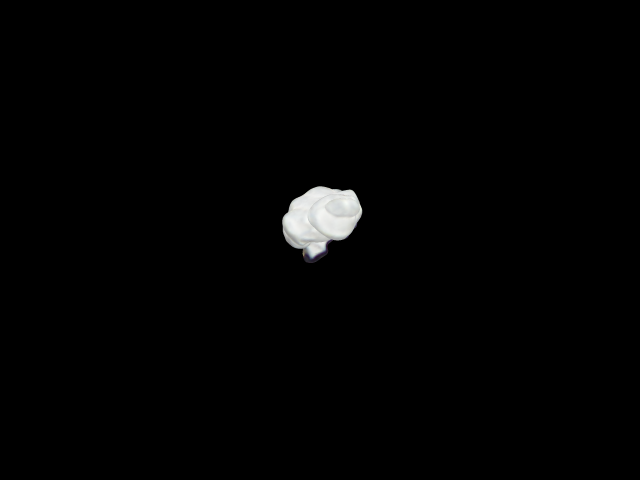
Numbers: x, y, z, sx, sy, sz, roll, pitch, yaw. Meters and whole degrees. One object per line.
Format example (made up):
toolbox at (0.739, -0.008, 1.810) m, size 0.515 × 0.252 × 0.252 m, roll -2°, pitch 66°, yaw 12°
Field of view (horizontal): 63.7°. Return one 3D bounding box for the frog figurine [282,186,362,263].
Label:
frog figurine at (0.003, -0.043, 0.850) m, size 0.138 × 0.124 × 0.157 m, roll -19°, pitch -18°, yaw -6°
